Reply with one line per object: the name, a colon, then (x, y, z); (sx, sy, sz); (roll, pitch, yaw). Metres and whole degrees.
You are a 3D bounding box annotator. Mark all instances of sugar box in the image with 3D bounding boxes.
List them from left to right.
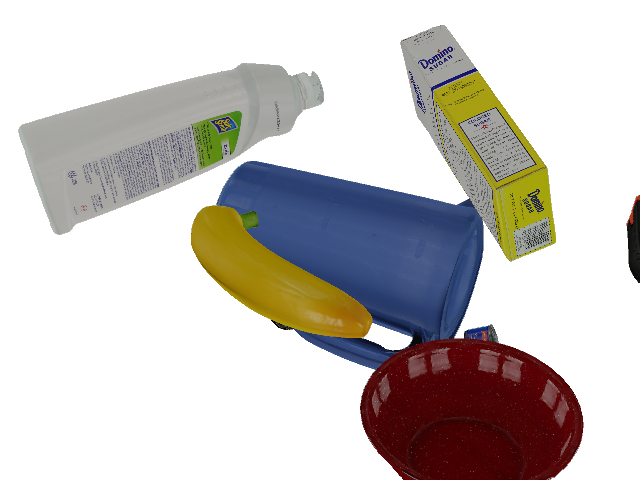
sugar box: (0.120, -0.077, 0.817); (0.048, 0.176, 0.093); (-22, -39, -1)

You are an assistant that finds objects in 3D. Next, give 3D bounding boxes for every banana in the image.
banana: (-0.039, 0.013, 0.678); (0.069, 0.037, 0.198); (-9, 26, -22)

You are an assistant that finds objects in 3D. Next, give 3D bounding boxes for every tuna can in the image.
tuna can: (0.196, 0.145, 1.270); (0.034, 0.086, 0.086); (-12, -3, 14)

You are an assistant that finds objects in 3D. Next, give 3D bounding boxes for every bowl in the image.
bowl: (0.110, 0.144, 0.793); (0.162, 0.055, 0.162); (0, 36, 0)

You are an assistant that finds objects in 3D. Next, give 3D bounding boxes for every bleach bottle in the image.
bleach bottle: (-0.118, -0.088, 0.900); (0.250, 0.068, 0.102); (-19, -31, -12)

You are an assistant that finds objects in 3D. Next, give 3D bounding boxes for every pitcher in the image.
pitcher: (0.022, 0.014, 0.992); (0.243, 0.145, 0.149); (16, 20, 18)

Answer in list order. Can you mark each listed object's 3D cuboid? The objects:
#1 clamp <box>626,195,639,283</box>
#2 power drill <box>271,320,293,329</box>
clamp: (0.267, 0.032, 0.697); (0.120, 0.039, 0.171); (-2, 45, -20)
power drill: (0.043, 0.042, 1.189); (0.188, 0.057, 0.184); (1, 29, 11)
